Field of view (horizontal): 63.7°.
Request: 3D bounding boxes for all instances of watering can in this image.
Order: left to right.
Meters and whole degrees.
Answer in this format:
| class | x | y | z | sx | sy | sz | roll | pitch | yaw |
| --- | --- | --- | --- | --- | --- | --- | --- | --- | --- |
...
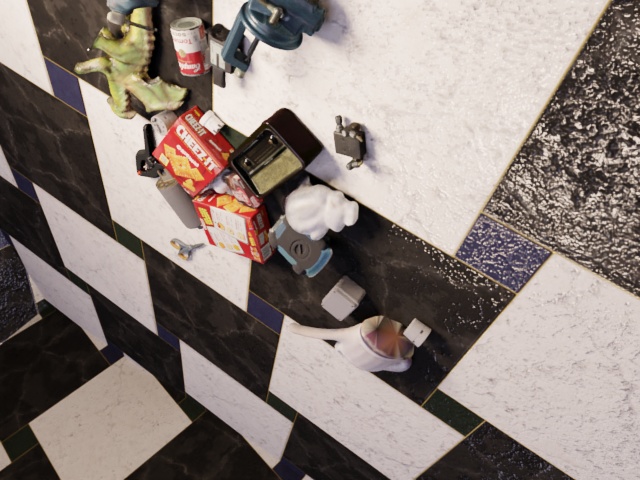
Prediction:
| class | x | y | z | sx | sy | sz | roll | pitch | yaw |
| --- | --- | --- | --- | --- | --- | --- | --- | --- | --- |
| watering can | 0.100 | 0.270 | 1.366 | 0.346 | 0.106 | 0.220 | 24 | 145 | -11 |

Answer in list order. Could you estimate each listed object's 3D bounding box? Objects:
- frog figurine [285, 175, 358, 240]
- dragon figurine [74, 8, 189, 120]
| class | x | y | z | sx | sy | sz | roll | pitch | yaw |
| --- | --- | --- | --- | --- | --- | --- | --- | --- | --- |
| frog figurine | 0.003 | -0.058 | 1.150 | 0.161 | 0.124 | 0.134 | 32 | 125 | 33 |
| dragon figurine | -0.413 | -0.413 | 1.214 | 0.406 | 0.125 | 0.240 | -24 | 128 | 37 |
